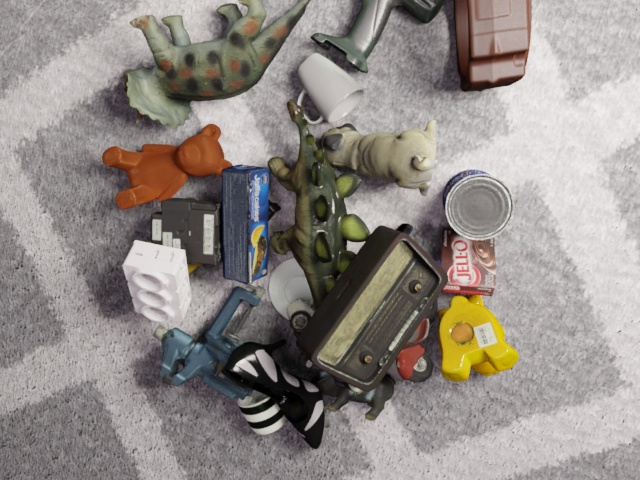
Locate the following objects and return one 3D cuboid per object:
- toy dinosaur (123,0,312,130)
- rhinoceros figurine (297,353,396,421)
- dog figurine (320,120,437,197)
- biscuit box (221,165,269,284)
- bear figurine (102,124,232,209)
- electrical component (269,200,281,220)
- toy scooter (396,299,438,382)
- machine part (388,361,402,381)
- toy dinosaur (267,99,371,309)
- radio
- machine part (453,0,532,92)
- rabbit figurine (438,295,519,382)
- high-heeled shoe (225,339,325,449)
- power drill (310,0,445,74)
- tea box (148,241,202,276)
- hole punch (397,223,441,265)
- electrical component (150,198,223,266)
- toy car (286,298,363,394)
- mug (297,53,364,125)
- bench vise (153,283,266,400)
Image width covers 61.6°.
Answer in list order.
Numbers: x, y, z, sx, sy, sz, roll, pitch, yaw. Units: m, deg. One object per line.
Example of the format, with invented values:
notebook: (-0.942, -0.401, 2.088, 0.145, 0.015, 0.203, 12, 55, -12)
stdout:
toy dinosaur: (-0.185, -0.309, 0.941, 0.405, 0.131, 0.192, -8, 111, 8)
rhinoceros figurine: (0.047, 0.263, 1.018, 0.190, 0.073, 0.112, 19, 105, 7)
dog figurine: (0.089, -0.141, 0.889, 0.191, 0.172, 0.121, 6, 91, 3)
biscuit box: (-0.131, -0.029, 0.947, 0.063, 0.059, 0.202, 10, 107, 27)
bear figurine: (-0.270, -0.136, 0.980, 0.196, 0.132, 0.120, -16, 90, 20)
electrical component: (-0.140, -0.040, 1.011, 0.075, 0.048, 0.119, 42, 106, 2)
toy scooter: (0.132, 0.146, 0.927, 0.135, 0.184, 0.075, 21, 143, -12)
machine part: (0.103, 0.178, 0.989, 0.243, 0.079, 0.079, 37, 105, 4)
toy dinosaur: (-0.002, -0.003, 0.905, 0.105, 0.199, 0.470, -13, 98, -26)
radio: (0.082, 0.105, 0.811, 0.131, 0.073, 0.229, 38, 86, -27)
machine part: (0.252, -0.330, 0.800, 0.087, 0.201, 0.200, -5, 99, 9)
rabbit figurine: (0.262, 0.177, 0.929, 0.122, 0.173, 0.162, -32, 49, 14)
high-heeled shoe: (-0.078, 0.291, 0.965, 0.086, 0.145, 0.248, -18, 94, 43)
power drill: (0.072, -0.401, 0.893, 0.232, 0.086, 0.207, 36, 97, 0)
tea box: (-0.284, 0.031, 1.044, 0.169, 0.068, 0.098, -41, 90, 14)
hole punch: (0.141, 0.041, 0.933, 0.092, 0.142, 0.116, 44, 94, -3)
electrical component: (-0.237, -0.017, 0.961, 0.134, 0.058, 0.114, 6, 98, 8)
toy car: (0.011, 0.191, 0.961, 0.056, 0.073, 0.202, -39, 68, -13)
mug: (0.005, -0.260, 0.932, 0.109, 0.081, 0.107, -41, 80, 23)
bench vise: (-0.194, 0.182, 1.034, 0.224, 0.128, 0.240, 30, 84, 14)
